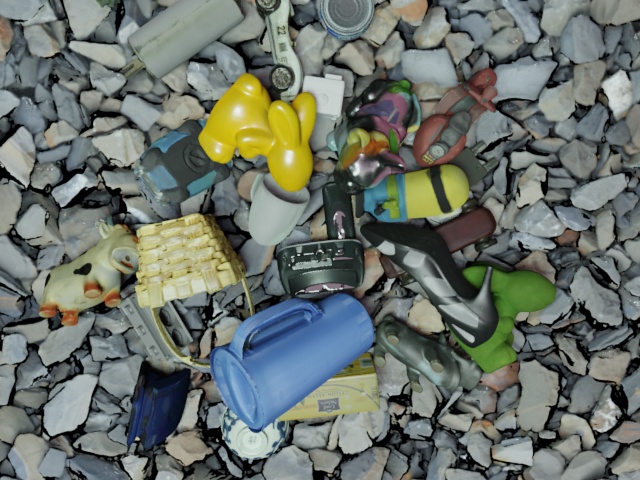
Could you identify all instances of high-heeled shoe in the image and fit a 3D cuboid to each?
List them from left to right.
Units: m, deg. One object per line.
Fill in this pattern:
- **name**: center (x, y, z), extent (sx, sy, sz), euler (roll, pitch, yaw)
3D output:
- **high-heeled shoe**: center (0.166, 0.068, 0.853), extent (0.249, 0.086, 0.145), euler (23, 120, 27)

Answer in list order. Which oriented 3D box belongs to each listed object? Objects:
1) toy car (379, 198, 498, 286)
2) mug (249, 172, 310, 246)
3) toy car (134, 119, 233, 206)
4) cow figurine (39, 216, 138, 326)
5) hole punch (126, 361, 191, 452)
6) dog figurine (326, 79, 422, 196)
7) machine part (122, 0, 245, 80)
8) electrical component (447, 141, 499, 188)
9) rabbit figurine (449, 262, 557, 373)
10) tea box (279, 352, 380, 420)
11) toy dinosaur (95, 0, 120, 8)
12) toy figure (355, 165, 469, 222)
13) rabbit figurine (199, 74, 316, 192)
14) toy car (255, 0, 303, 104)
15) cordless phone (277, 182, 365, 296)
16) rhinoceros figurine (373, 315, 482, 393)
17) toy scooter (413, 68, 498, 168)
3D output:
- **toy car**: center (0.197, 0.005, 0.900), extent (0.202, 0.053, 0.089), euler (-27, 84, 4)
- **mug**: center (-0.081, -0.050, 0.869), extent (0.110, 0.081, 0.107), euler (44, 125, 26)
- **toy car**: center (-0.223, -0.110, 0.842), extent (0.103, 0.162, 0.109), euler (-18, 112, 47)
- **cow figurine**: center (-0.361, 0.047, 0.872), extent (0.195, 0.085, 0.127), euler (-26, 58, 18)
- **hole punch**: center (-0.274, 0.278, 0.910), extent (0.092, 0.116, 0.142), euler (14, 100, -12)
- **dog figurine**: center (0.087, -0.154, 0.788), extent (0.108, 0.219, 0.191), euler (38, 98, -11)
- **machine part**: center (-0.204, -0.324, 0.822), extent (0.243, 0.079, 0.079), euler (-34, 99, 4)
- **electrical component**: center (0.246, -0.119, 0.896), extent (0.094, 0.021, 0.063), euler (-38, 99, 5)
- **rabbit figurine**: center (0.299, 0.105, 0.891), extent (0.170, 0.121, 0.159), euler (-45, 76, 21)
- **tea box**: center (0.011, 0.247, 0.915), extent (0.170, 0.098, 0.068), euler (-7, 100, 1)
- **toy dinosaur**: center (-0.228, -0.440, 0.787), extent (0.405, 0.131, 0.192), euler (-1, 112, -6)
- **toy figure**: center (0.145, -0.072, 0.858), extent (0.180, 0.089, 0.082), euler (-1, 63, 10)
- **rabbit figurine**: center (-0.069, -0.155, 0.802), extent (0.173, 0.122, 0.162), euler (50, 130, 3)
- **toy car**: center (-0.060, -0.306, 0.829), extent (0.056, 0.073, 0.201), euler (-11, 100, 0)
- **cordless phone**: center (-0.003, -0.003, 0.892), extent (0.147, 0.089, 0.184), euler (-6, 89, 0)
- **rhinoceros figurine**: center (0.180, 0.199, 0.910), extent (0.190, 0.112, 0.073), euler (27, 115, 6)
- **toy scooter**: center (0.216, -0.187, 0.826), extent (0.075, 0.135, 0.184), euler (36, 98, -8)
